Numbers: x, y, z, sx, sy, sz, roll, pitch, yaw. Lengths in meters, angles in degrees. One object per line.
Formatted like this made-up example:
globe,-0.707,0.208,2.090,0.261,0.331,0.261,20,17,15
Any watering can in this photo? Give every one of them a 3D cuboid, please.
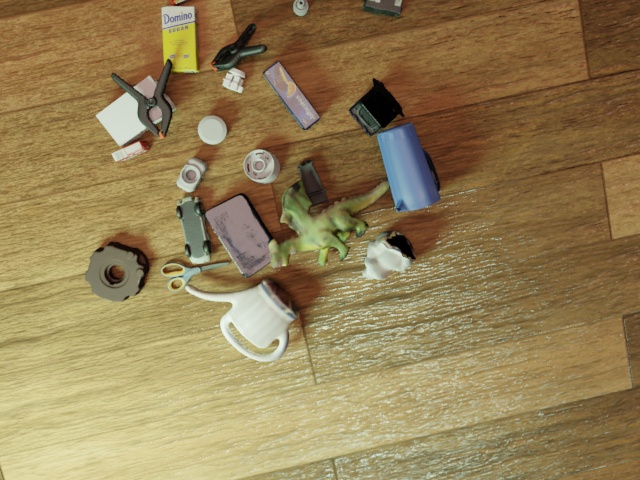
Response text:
watering can,-0.209,0.201,1.516,0.224,0.104,0.346,-43,98,2

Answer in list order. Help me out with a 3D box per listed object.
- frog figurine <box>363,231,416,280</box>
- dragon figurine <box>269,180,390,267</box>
frog figurine,0.201,0.055,1.540,0.137,0.126,0.156,20,133,-14
dragon figurine,0.005,-0.075,1.482,0.241,0.122,0.413,38,81,-13
